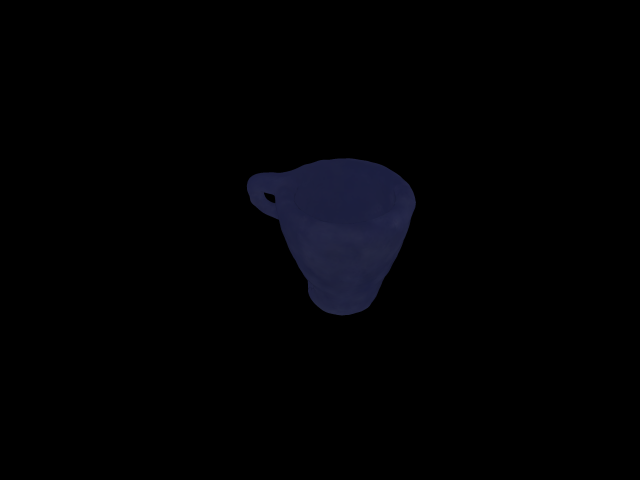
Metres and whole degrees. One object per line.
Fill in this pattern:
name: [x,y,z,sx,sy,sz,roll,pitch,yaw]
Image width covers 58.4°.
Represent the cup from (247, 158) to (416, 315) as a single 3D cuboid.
cup: [0.004,0.001,0.400,0.117,0.095,0.092,14,40,18]
